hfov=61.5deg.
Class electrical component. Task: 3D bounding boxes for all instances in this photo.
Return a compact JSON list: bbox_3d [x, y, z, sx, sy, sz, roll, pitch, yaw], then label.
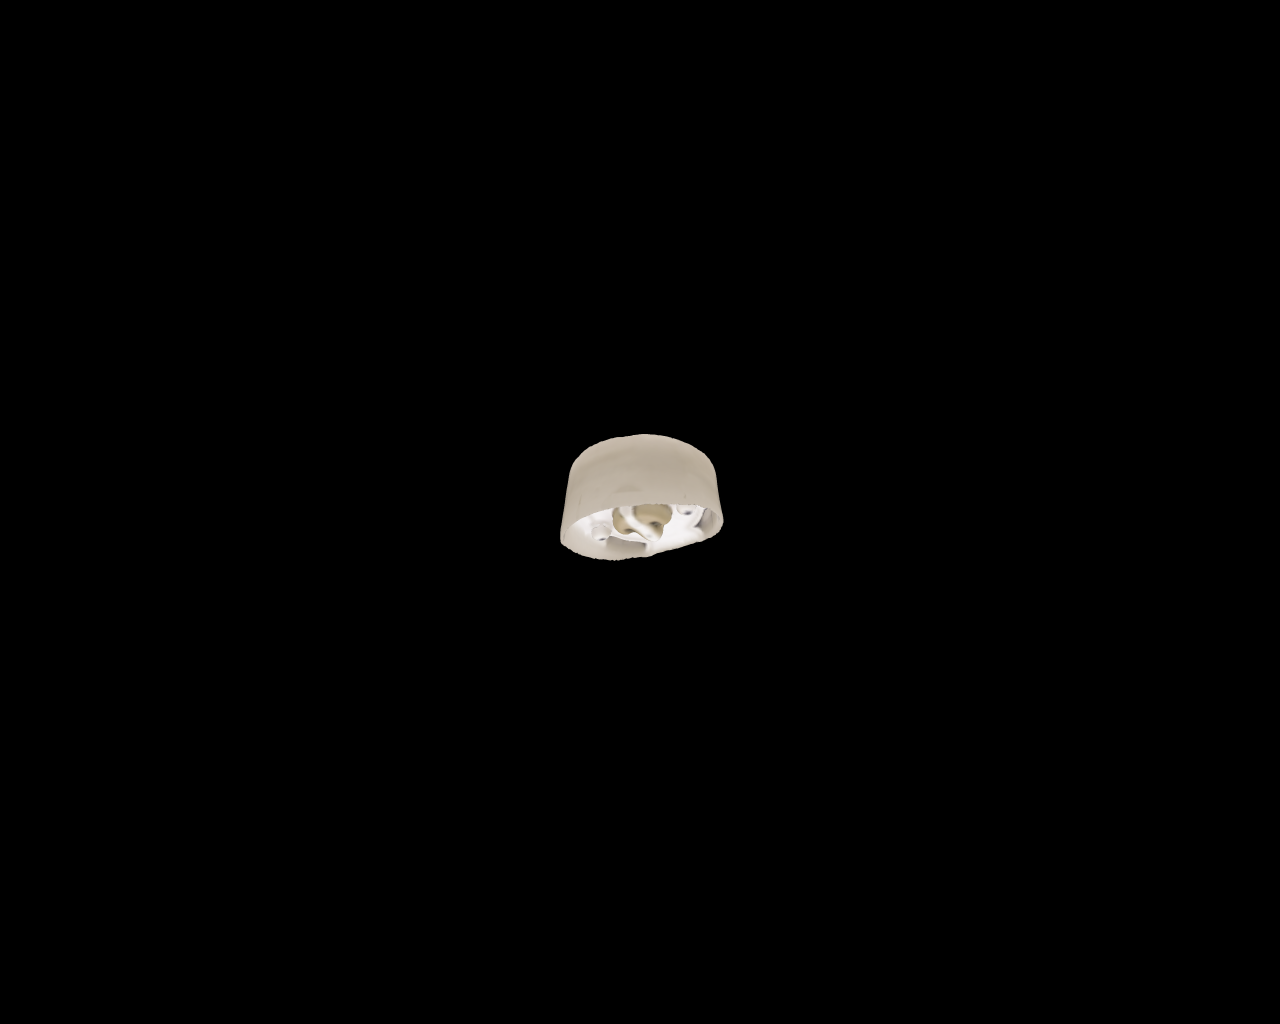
[{"bbox_3d":[0.001,-0.003,0.650,0.099,0.064,0.099,0,-32,0],"label":"electrical component"}]
